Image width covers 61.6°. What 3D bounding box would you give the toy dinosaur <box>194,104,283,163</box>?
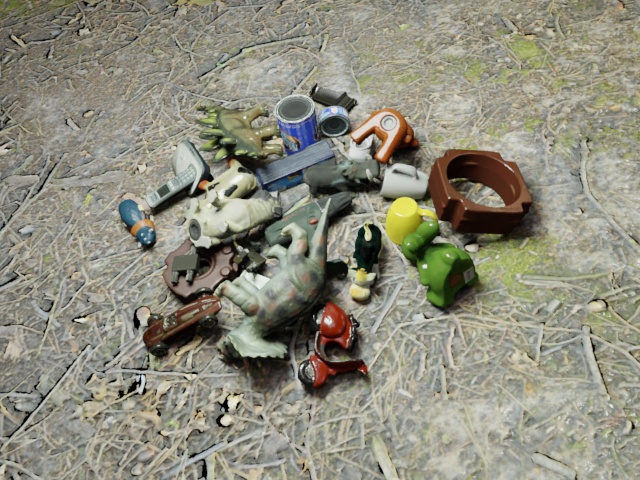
[{"bbox_3d":[-0.226,-0.293,1.419,0.199,0.104,0.472,-13,31,-16],"label":"toy dinosaur"}]

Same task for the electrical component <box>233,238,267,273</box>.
[{"bbox_3d":[-0.162,0.034,1.233,0.078,0.102,0.045,33,108,12],"label":"electrical component"}]

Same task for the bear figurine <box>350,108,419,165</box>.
[{"bbox_3d":[0.168,-0.252,1.333,0.120,0.196,0.132,42,96,12],"label":"bear figurine"}]

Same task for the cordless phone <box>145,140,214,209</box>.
[{"bbox_3d":[-0.383,-0.163,1.407,0.184,0.088,0.147,-33,58,-8],"label":"cordless phone"}]

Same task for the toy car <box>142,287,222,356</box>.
[{"bbox_3d":[-0.300,0.173,1.155,0.202,0.053,0.089,-30,49,16],"label":"toy car"}]

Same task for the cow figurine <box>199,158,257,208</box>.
[{"bbox_3d":[-0.241,-0.106,1.347,0.127,0.085,0.195,34,66,33],"label":"cow figurine"}]

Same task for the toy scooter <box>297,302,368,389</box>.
[{"bbox_3d":[0.037,0.216,1.090,0.135,0.075,0.184,6,61,12],"label":"toy scooter"}]

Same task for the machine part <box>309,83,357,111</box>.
[{"bbox_3d":[0.029,-0.395,1.521,0.139,0.039,0.084,30,71,24],"label":"machine part"}]

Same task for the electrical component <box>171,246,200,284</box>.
[{"bbox_3d":[-0.306,0.056,1.217,0.063,0.021,0.094,-4,56,10],"label":"electrical component"}]

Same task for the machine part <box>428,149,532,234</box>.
[{"bbox_3d":[0.358,-0.110,1.222,0.201,0.087,0.201,3,50,-9],"label":"machine part"}]

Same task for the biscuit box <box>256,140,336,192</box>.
[{"bbox_3d":[-0.061,-0.182,1.379,0.203,0.059,0.063,-23,58,-7],"label":"biscuit box"}]

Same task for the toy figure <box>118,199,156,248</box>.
[{"bbox_3d":[-0.453,-0.041,1.349,0.058,0.064,0.155,-11,51,-46],"label":"toy figure"}]

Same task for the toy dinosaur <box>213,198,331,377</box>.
[{"bbox_3d":[-0.069,0.104,1.103,0.405,0.131,0.192,-42,86,-5],"label":"toy dinosaur"}]

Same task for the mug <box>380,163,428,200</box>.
[{"bbox_3d":[0.206,-0.144,1.288,0.107,0.109,0.081,11,57,1],"label":"mug"}]

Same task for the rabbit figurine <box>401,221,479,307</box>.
[{"bbox_3d":[0.229,0.038,1.148,0.121,0.158,0.170,-43,45,-7],"label":"rabbit figurine"}]

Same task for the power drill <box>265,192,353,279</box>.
[{"bbox_3d":[-0.003,-0.004,1.240,0.232,0.085,0.207,-20,60,-3],"label":"power drill"}]

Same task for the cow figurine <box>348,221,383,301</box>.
[{"bbox_3d":[0.102,0.045,1.180,0.068,0.098,0.167,8,58,6],"label":"cow figurine"}]

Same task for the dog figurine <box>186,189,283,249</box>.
[{"bbox_3d":[-0.198,-0.046,1.254,0.172,0.190,0.121,-16,83,39],"label":"dog figurine"}]

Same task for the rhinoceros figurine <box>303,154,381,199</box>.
[{"bbox_3d":[0.055,-0.161,1.317,0.190,0.112,0.073,-5,53,15],"label":"rhinoceros figurine"}]

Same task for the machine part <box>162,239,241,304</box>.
[{"bbox_3d":[-0.278,0.068,1.250,0.179,0.056,0.179,-5,56,7],"label":"machine part"}]
